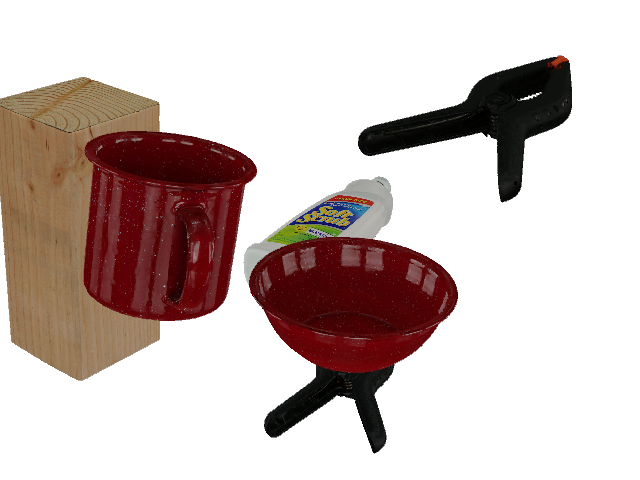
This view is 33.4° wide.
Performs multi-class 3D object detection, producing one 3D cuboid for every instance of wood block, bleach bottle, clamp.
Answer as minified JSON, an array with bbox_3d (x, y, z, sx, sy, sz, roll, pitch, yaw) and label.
[{"bbox_3d":[-0.186,-0.010,0.831,0.090,0.206,0.090,22,32,32],"label":"wood block"},{"bbox_3d":[0.013,-0.014,1.324,0.103,0.068,0.250,15,36,25],"label":"bleach bottle"},{"bbox_3d":[0.034,0.142,1.047,0.120,0.039,0.171,15,46,25],"label":"clamp"},{"bbox_3d":[0.160,-0.103,0.928,0.209,0.036,0.165,-30,39,-26],"label":"clamp"}]

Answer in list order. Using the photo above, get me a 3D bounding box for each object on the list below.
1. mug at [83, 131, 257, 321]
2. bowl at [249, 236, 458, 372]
[{"bbox_3d":[-0.081,-0.003,0.578,0.093,0.081,0.117,-1,23,-27],"label":"mug"},{"bbox_3d":[0.024,0.056,0.835,0.162,0.055,0.162,2,27,-1],"label":"bowl"}]
